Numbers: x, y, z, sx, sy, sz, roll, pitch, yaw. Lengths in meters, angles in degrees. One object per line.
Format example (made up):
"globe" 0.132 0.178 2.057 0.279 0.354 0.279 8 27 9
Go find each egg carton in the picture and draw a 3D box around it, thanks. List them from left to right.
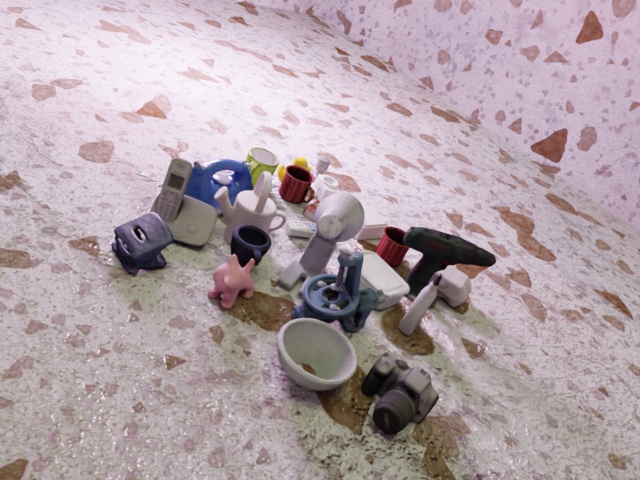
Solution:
"egg carton" 0.340 0.114 1.568 0.150 0.069 0.107 33 32 11

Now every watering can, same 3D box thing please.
"watering can" -0.163 -0.076 1.367 0.173 0.194 0.100 1 39 -35

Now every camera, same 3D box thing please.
"camera" 0.149 0.301 1.120 0.143 0.101 0.137 36 33 17

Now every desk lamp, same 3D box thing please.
"desk lamp" 0.012 0.005 1.354 0.118 0.213 0.203 28 31 5

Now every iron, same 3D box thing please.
"iron" -0.249 -0.154 1.473 0.118 0.141 0.259 41 34 24

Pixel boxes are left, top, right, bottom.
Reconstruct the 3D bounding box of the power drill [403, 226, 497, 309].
"power drill" 0.304 0.070 1.474 0.229 0.208 0.076 28 31 3

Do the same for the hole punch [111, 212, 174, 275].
"hole punch" -0.371 0.003 1.197 0.101 0.091 0.108 -10 46 -44

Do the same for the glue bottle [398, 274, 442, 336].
"glue bottle" 0.245 0.146 1.352 0.037 0.173 0.078 35 32 16

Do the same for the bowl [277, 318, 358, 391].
"bowl" -0.015 0.236 1.122 0.168 0.074 0.167 19 32 -12

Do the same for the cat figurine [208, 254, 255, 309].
"cat figurine" -0.179 0.078 1.198 0.067 0.117 0.128 36 32 16

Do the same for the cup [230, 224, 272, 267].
"cup" -0.162 0.035 1.297 0.092 0.095 0.117 6 36 -29

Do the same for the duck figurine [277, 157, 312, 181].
"duck figurine" -0.073 -0.216 1.746 0.105 0.086 0.077 17 32 -15

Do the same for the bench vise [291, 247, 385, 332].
"bench vise" 0.056 0.098 1.240 0.208 0.219 0.121 -12 47 -45

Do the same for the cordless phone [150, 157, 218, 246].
"cordless phone" -0.297 -0.086 1.294 0.148 0.185 0.094 19 32 -11

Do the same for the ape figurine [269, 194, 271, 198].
"ape figurine" -0.157 -0.094 1.497 0.078 0.092 0.076 -5 43 -40
